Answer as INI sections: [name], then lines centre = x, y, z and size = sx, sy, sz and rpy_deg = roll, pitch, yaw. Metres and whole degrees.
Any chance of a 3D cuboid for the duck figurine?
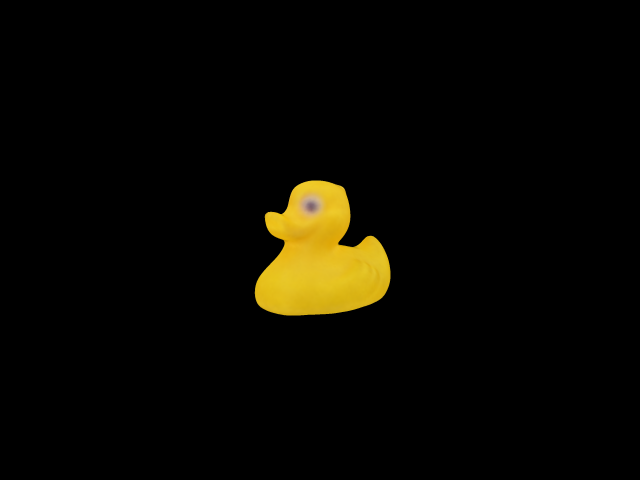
[duck figurine]
centre = 0.004, 0.001, 0.400
size = 0.105, 0.086, 0.077
rpy_deg = -5, 9, -36
